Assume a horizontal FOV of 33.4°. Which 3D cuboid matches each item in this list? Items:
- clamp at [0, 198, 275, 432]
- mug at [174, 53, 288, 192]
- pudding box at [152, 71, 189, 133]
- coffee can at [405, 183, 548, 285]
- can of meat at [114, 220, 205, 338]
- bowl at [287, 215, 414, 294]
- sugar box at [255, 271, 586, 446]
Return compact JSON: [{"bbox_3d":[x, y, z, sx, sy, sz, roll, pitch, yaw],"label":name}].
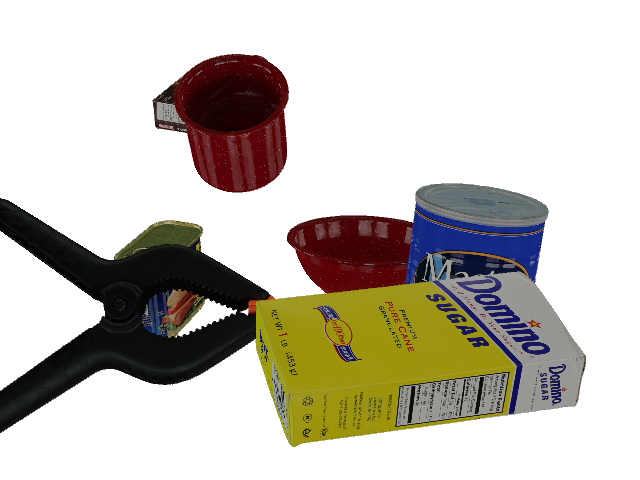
[{"bbox_3d":[-0.136,0.039,0.703,0.210,0.164,0.036,-7,-21,-4],"label":"clamp"},{"bbox_3d":[-0.067,-0.104,0.898,0.093,0.117,0.081,10,-36,10],"label":"mug"},{"bbox_3d":[-0.133,-0.160,1.248,0.090,0.039,0.113,10,31,13],"label":"pudding box"},{"bbox_3d":[0.117,0.035,0.843,0.103,0.140,0.103,6,16,-2],"label":"coffee can"},{"bbox_3d":[-0.154,0.040,1.046,0.057,0.084,0.102,8,27,19],"label":"can of meat"},{"bbox_3d":[0.046,0.022,1.093,0.162,0.055,0.162,1,17,-1],"label":"bowl"},{"bbox_3d":[0.056,0.066,0.633,0.176,0.048,0.093,-8,34,-12],"label":"sugar box"}]
